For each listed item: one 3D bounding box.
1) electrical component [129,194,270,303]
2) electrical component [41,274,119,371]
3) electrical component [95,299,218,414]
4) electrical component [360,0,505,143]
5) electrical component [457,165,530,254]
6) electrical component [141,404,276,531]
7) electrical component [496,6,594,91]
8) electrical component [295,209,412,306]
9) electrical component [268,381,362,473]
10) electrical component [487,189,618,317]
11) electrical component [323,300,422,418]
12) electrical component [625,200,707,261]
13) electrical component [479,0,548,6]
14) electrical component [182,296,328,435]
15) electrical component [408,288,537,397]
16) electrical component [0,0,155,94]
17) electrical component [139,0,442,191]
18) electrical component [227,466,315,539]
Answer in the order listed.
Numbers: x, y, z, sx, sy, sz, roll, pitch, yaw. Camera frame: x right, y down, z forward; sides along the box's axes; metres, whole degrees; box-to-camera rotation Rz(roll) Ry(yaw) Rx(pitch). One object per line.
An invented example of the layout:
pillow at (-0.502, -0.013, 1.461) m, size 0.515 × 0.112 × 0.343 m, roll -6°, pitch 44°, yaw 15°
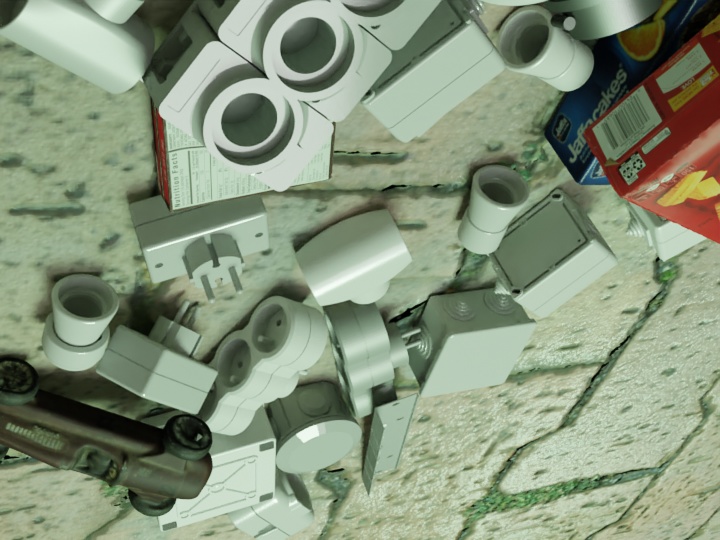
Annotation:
electrical component at (-0.099, -0.013, 0.705) m, size 0.083 × 0.075 × 0.047 m, roll -18°, pitch 153°, yaw -11°
electrical component at (-0.194, 0.037, 0.741) m, size 0.045 × 0.045 × 0.055 m, roll -2°, pitch 138°, yaw -29°
electrical component at (-0.140, 0.058, 0.795) m, size 0.075 × 0.047 × 0.083 m, roll -64°, pitch 156°, yaw -7°
electrical component at (0.042, -0.133, 0.657) m, size 0.096 × 0.061 × 0.061 m, roll -36°, pitch 143°, yaw 14°
electrical component at (0.099, -0.043, 0.825) m, size 0.044 × 0.044 × 0.065 m, roll -10°, pitch 146°, yaw -21°
electrical component at (-0.131, 0.166, 0.932) m, size 0.109 × 0.056 × 0.108 m, roll -14°, pitch 143°, yaw -16°
electrical component at (0.126, -0.144, 0.715) m, size 0.044 × 0.044 × 0.065 m, roll -45°, pitch 145°, yaw 24°
electrical component at (0.000, 0.000, 0.815) m, size 0.077 × 0.043 × 0.079 m, roll -26°, pitch 144°, yaw 0°
electrical component at (-0.043, 0.141, 0.960) m, size 0.080 × 0.051 × 0.080 m, roll -17°, pitch 143°, yaw -13°
electrical component at (0.153, -0.007, 0.883) m, size 0.096 × 0.061 × 0.061 m, roll -39°, pitch 142°, yaw 17°
electrical component at (0.018, 0.067, 0.902) m, size 0.074 × 0.052 × 0.138 m, roll -20°, pitch 144°, yaw -8°
electrical component at (0.261, -0.058, 0.885) m, size 0.096 × 0.061 × 0.061 m, roll -29°, pitch 144°, yaw 4°
electrical component at (0.087, -0.192, 0.576) m, size 0.108 × 0.108 × 0.060 m, roll -29°, pitch 150°, yaw 4°
electrical component at (-0.074, 0.081, 0.863) m, size 0.138 × 0.052 × 0.074 m, roll -44°, pitch 140°, yaw 22°
electrical component at (0.094, 0.062, 0.945) m, size 0.100 × 0.048 × 0.099 m, roll -7°, pitch 140°, yaw -25°
electrical component at (-0.138, -0.139, 0.556) m, size 0.079 × 0.043 × 0.077 m, roll -41°, pitch 142°, yaw 20°
electrical component at (-0.034, -0.128, 0.577) m, size 0.089 × 0.061 × 0.150 m, roll 32°, pitch 104°, yaw -36°
electrical component at (-0.085, 0.219, 1.029) m, size 0.059 × 0.053 × 0.095 m, roll -30°, pitch 144°, yaw 6°
